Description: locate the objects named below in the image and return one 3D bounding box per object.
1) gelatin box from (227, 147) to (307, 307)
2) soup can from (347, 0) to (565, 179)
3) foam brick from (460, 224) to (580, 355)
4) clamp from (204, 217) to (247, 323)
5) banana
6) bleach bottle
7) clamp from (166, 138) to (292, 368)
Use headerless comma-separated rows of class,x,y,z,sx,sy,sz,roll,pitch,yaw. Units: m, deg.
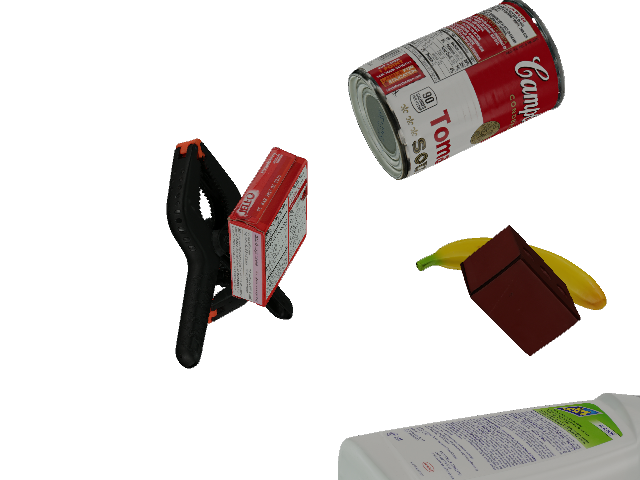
gelatin box,-0.037,-0.009,0.747,0.030,0.073,0.089,19,-37,14
soup can,0.075,-0.085,0.598,0.102,0.068,0.068,-26,4,-9
foam brick,0.154,0.039,0.826,0.051,0.078,0.053,-39,23,17
clamp,-0.097,0.033,1.257,0.120,0.039,0.171,-2,41,10
banana,0.202,0.031,1.098,0.198,0.037,0.069,10,47,26
bleach bottle,0.142,0.140,0.646,0.250,0.068,0.103,-7,22,-21
clamp,-0.096,0.006,1.038,0.036,0.210,0.164,-9,1,36
